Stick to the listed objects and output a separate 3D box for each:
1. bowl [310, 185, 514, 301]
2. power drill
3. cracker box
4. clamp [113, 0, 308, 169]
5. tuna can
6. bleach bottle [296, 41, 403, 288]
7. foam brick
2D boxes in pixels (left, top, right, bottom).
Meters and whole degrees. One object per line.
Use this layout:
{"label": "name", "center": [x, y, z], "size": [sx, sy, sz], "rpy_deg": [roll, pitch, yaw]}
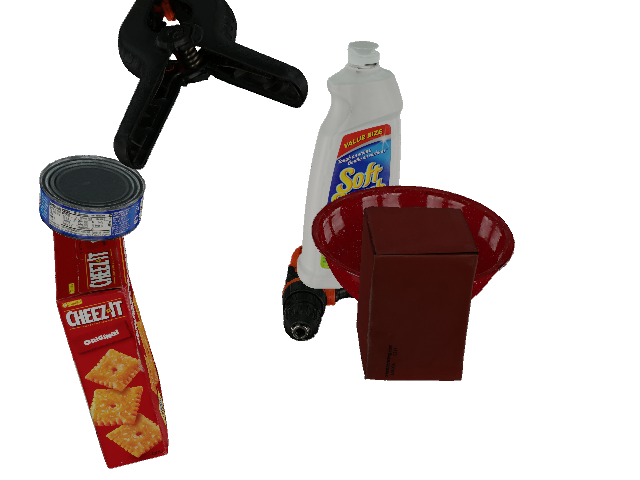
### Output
{"label": "bowl", "center": [0.072, 0.016, 0.861], "size": [0.162, 0.055, 0.162], "rpy_deg": [2, 31, -1]}
{"label": "power drill", "center": [0.049, 0.058, 1.242], "size": [0.187, 0.057, 0.184], "rpy_deg": [0, 28, 3]}
{"label": "cracker box", "center": [-0.212, 0.094, 1.077], "size": [0.072, 0.214, 0.164], "rpy_deg": [-12, 34, -9]}
{"label": "clamp", "center": [-0.075, -0.118, 0.679], "size": [0.120, 0.171, 0.039], "rpy_deg": [-12, -42, -2]}
{"label": "tuna can", "center": [-0.189, -0.035, 0.885], "size": [0.086, 0.034, 0.086], "rpy_deg": [8, 32, -5]}
{"label": "bleach bottle", "center": [0.030, -0.076, 1.084], "size": [0.102, 0.251, 0.068], "rpy_deg": [-2, 26, -8]}
{"label": "foam brick", "center": [0.048, 0.027, 0.549], "size": [0.053, 0.078, 0.051], "rpy_deg": [1, 31, -4]}
